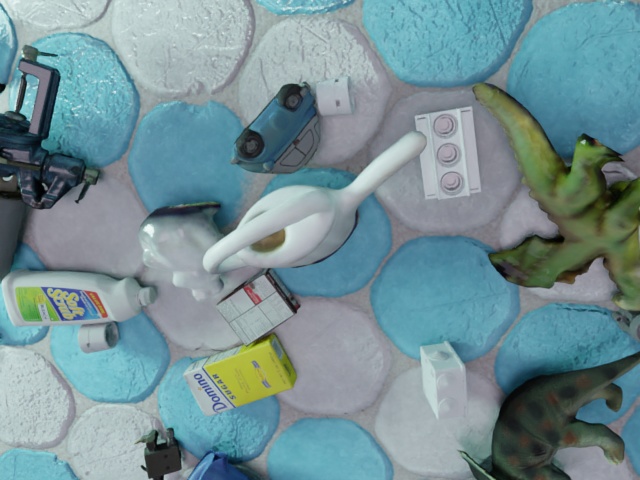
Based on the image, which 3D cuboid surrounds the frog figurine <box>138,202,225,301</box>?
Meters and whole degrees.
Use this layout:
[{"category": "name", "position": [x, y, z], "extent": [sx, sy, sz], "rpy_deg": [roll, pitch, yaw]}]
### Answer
[{"category": "frog figurine", "position": [-0.212, 0.023, 0.818], "extent": [0.137, 0.122, 0.159], "rpy_deg": [-8, 91, -9]}]

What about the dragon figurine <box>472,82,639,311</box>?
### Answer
[{"category": "dragon figurine", "position": [0.339, -0.027, 0.731], "extent": [0.410, 0.124, 0.239], "rpy_deg": [30, 114, 2]}]

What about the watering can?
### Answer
[{"category": "watering can", "position": [0.002, -0.036, 0.717], "extent": [0.345, 0.224, 0.105], "rpy_deg": [-28, 81, 14]}]
